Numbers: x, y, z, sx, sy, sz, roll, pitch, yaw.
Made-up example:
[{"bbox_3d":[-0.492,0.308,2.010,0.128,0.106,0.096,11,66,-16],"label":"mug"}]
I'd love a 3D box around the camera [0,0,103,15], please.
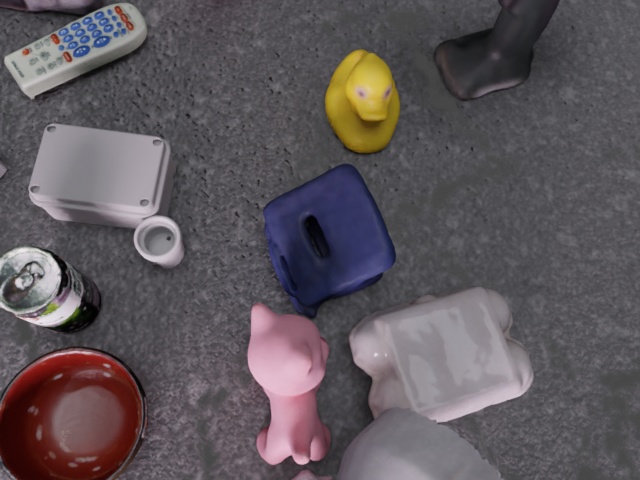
[{"bbox_3d":[-0.294,-0.317,0.577,0.143,0.101,0.137,7,72,-3],"label":"camera"}]

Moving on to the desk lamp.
[{"bbox_3d":[0.015,0.216,0.381,0.203,0.213,0.118,-38,79,-15],"label":"desk lamp"}]

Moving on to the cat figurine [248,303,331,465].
[{"bbox_3d":[-0.023,0.116,0.459,0.067,0.117,0.128,-6,73,-7],"label":"cat figurine"}]

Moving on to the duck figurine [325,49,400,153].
[{"bbox_3d":[0.046,-0.149,0.564,0.077,0.086,0.104,-4,73,-6],"label":"duck figurine"}]

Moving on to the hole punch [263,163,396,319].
[{"bbox_3d":[0.005,0.002,0.511,0.101,0.091,0.108,-21,76,-11],"label":"hole punch"}]

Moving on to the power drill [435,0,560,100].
[{"bbox_3d":[0.182,-0.224,0.535,0.230,0.208,0.075,-20,75,-11],"label":"power drill"}]

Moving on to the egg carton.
[{"bbox_3d":[0.105,0.101,0.501,0.150,0.069,0.107,-16,75,-10],"label":"egg carton"}]
